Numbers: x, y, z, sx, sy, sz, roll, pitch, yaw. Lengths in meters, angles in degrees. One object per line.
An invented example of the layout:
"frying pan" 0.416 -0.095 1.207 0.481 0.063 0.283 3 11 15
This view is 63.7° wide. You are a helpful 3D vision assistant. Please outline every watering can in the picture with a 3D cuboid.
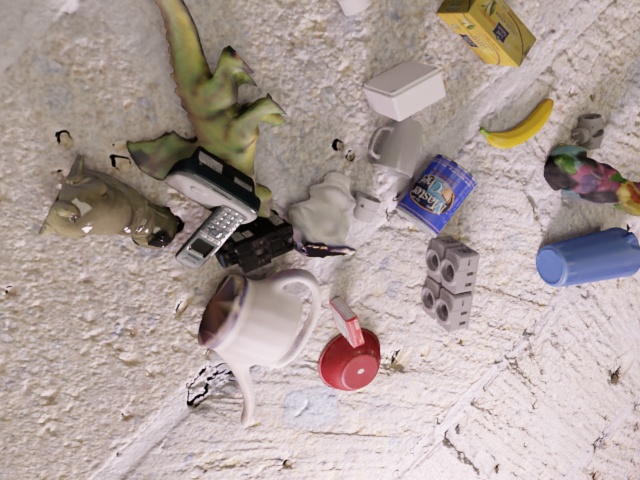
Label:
"watering can" -0.134 0.198 0.989 0.222 0.105 0.346 26 96 -31

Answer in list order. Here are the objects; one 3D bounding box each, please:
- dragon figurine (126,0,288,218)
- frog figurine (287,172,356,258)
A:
"dragon figurine" -0.196 -0.187 0.814 0.242 0.124 0.404 -42 121 5
"frog figurine" 0.003 -0.049 0.978 0.137 0.121 0.162 5 72 -18
